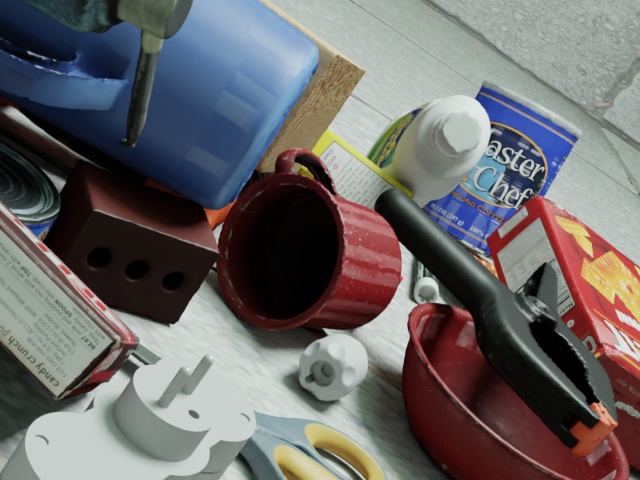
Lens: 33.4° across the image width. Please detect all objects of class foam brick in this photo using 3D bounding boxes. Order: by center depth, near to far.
[{"bbox_3d":[-0.102,0.002,0.565,0.078,0.053,0.051,20,24,-33],"label":"foam brick"}]

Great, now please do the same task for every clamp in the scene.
[{"bbox_3d":[0.133,0.054,0.680,0.164,0.036,0.210,19,27,-37],"label":"clamp"}]

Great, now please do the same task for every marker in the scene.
[{"bbox_3d":[0.088,0.023,0.878,0.020,0.020,0.121,33,19,-6],"label":"marker"}]

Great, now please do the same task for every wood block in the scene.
[{"bbox_3d":[-0.083,-0.140,0.715,0.206,0.090,0.090,37,11,10],"label":"wood block"}]

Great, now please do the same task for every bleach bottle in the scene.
[{"bbox_3d":[0.086,-0.071,0.833,0.068,0.102,0.251,36,-7,-3],"label":"bleach bottle"}]

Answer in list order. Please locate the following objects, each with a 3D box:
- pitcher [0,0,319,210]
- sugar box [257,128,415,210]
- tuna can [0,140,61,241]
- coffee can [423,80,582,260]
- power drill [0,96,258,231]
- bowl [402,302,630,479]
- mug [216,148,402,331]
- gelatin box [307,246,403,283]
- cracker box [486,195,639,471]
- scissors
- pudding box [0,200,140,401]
[{"bbox_3d":[-0.129,-0.116,0.560,0.243,0.149,0.145,32,-18,-5],"label":"pitcher"},{"bbox_3d":[-0.015,-0.058,0.800,0.176,0.048,0.093,41,-17,9],"label":"sugar box"},{"bbox_3d":[-0.174,-0.023,0.532,0.086,0.034,0.086,30,19,-12],"label":"tuna can"},{"bbox_3d":[0.162,-0.063,0.987,0.103,0.140,0.103,28,8,-4],"label":"coffee can"},{"bbox_3d":[-0.128,-0.075,0.696,0.187,0.057,0.184,34,16,-1],"label":"power drill"},{"bbox_3d":[0.106,0.110,0.648,0.162,0.055,0.162,31,20,-13],"label":"bowl"},{"bbox_3d":[-0.004,0.001,0.655,0.081,0.093,0.117,15,62,-55],"label":"mug"},{"bbox_3d":[0.008,0.018,0.743,0.089,0.030,0.073,38,18,9],"label":"gelatin box"},{"bbox_3d":[0.230,0.077,0.849,0.164,0.072,0.213,33,26,-23],"label":"cracker box"},{"bbox_3d":[-0.039,0.083,0.534,0.202,0.016,0.096,41,18,15],"label":"scissors"},{"bbox_3d":[-0.128,0.015,0.442,0.113,0.039,0.090,43,-8,0],"label":"pudding box"}]
